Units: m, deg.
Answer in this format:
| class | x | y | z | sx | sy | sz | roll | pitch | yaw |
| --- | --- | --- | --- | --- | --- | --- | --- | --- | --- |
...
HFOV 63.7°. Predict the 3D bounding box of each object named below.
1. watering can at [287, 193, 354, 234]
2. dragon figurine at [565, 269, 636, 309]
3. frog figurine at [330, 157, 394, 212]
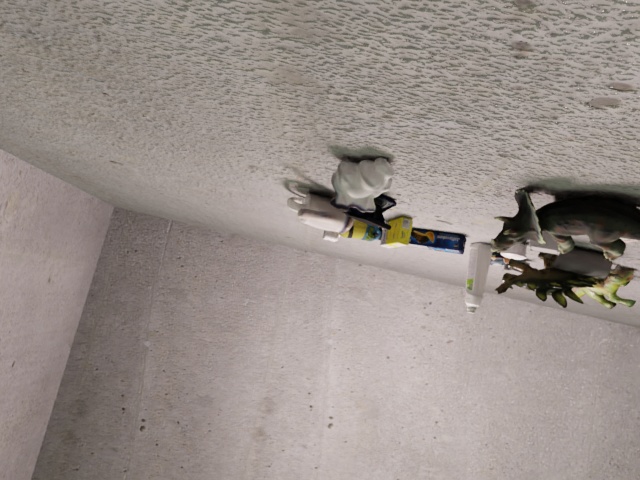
| class | x | y | z | sx | sy | sz | roll | pitch | yaw |
| --- | --- | --- | --- | --- | --- | --- | --- | --- | --- |
| watering can | 0.005 | -0.082 | 1.631 | 0.224 | 0.103 | 0.351 | 15 | -170 | -10 |
| dragon figurine | 0.972 | 0.159 | 1.877 | 0.241 | 0.124 | 0.406 | 24 | 161 | -17 |
| frog figurine | 0.104 | -0.148 | 1.206 | 0.137 | 0.126 | 0.156 | 22 | 134 | -6 |
